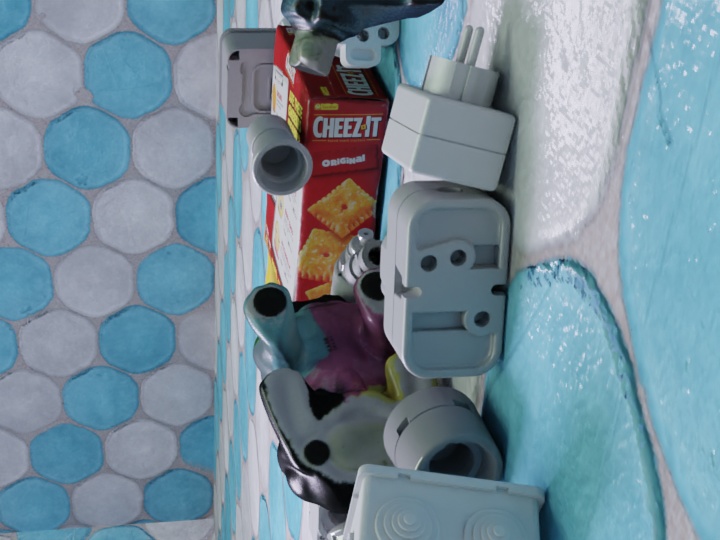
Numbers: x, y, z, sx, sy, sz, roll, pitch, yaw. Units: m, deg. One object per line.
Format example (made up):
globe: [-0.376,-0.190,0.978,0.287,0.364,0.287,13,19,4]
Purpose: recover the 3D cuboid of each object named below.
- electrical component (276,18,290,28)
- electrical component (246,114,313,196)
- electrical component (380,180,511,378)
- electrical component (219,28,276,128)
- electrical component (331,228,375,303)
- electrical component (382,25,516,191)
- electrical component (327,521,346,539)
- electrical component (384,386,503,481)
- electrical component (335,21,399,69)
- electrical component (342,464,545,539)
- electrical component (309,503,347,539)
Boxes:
electrical component: [-0.052,-0.212,1.026,0.057,0.058,0.078,-113,24,-55]
electrical component: [-0.063,-0.088,0.793,0.065,0.044,0.044,-115,26,-57]
electrical component: [0.043,0.002,0.571,0.059,0.054,0.095,-123,34,-70]
electrical component: [-0.069,-0.175,0.972,0.057,0.113,0.078,-113,23,-54]
electrical component: [0.000,0.000,0.828,0.078,0.040,0.040,99,165,-45]
electrical component: [0.049,-0.087,0.552,0.065,0.047,0.076,-127,51,-71]
electrical component: [0.002,0.227,0.842,0.048,0.048,0.062,112,147,-64]
electrical component: [0.045,0.098,0.576,0.047,0.055,0.055,-123,33,-63]
electrical component: [-0.005,-0.186,0.785,0.057,0.058,0.078,-162,71,-75]
electrical component: [0.036,0.141,0.516,0.099,0.100,0.048,101,176,-47]
electrical component: [-0.014,0.192,0.902,0.055,0.050,0.089,-122,31,-69]
